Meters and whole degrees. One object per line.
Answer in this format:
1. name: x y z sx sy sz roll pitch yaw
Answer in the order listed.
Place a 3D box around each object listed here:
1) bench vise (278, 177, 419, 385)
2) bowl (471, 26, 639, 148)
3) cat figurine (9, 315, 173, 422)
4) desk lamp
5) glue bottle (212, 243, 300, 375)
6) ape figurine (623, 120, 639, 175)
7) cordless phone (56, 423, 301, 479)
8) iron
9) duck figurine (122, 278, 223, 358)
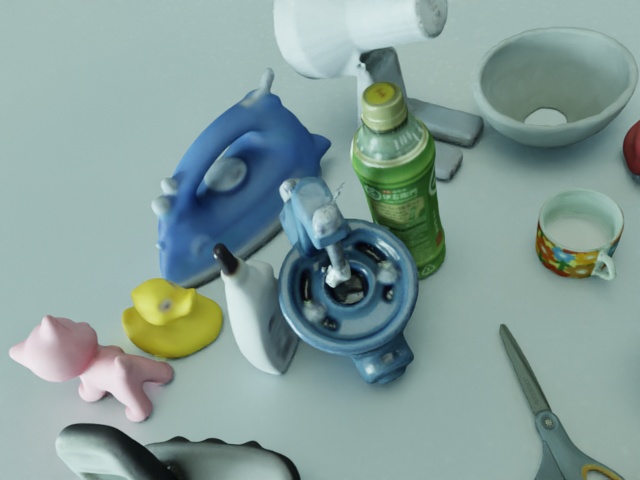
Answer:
1. bench vise: -0.004 0.009 0.501 0.121 0.220 0.206 -42 54 -14
2. bowl: 0.255 -0.158 0.637 0.167 0.075 0.167 -8 53 11
3. cat figurine: -0.226 0.115 0.555 0.127 0.118 0.067 9 58 22
4. desk lamp: 0.068 -0.195 0.631 0.202 0.214 0.118 21 64 28
5. glue bottle: -0.058 0.054 0.514 0.037 0.173 0.078 11 59 23
6. ape figurine: 0.341 -0.105 0.562 0.078 0.092 0.076 -27 52 -3
7. cordless phone: -0.096 0.185 0.423 0.147 0.185 0.094 -5 54 13
8. iron: -0.108 -0.066 0.636 0.118 0.142 0.259 28 67 31
9. duck figurine: -0.162 0.072 0.587 0.104 0.086 0.077 -6 54 13
